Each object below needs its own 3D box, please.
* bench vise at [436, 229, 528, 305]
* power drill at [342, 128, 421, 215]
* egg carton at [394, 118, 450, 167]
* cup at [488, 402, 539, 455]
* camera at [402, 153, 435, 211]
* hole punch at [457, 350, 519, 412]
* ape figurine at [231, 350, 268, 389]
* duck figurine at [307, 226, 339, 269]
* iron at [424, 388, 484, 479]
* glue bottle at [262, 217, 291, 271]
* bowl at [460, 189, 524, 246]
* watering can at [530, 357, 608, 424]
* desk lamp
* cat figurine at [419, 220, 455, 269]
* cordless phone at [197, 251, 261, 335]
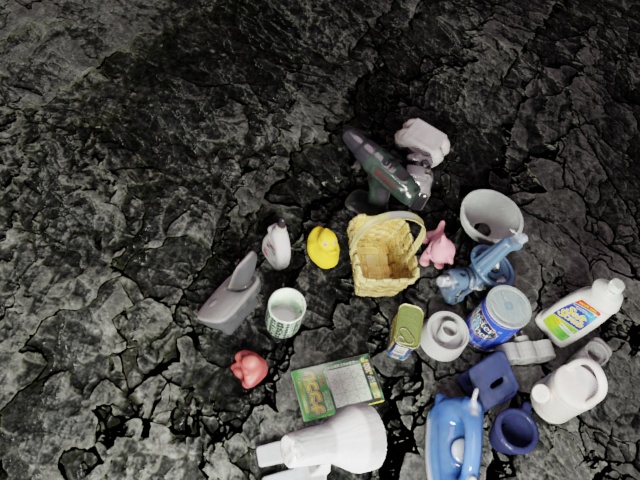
[{"bbox_3d":[0.377,0.069,1.307,0.208,0.220,0.121,-31,68,-26],"label":"bench vise"},{"bbox_3d":[0.129,-0.143,1.397,0.229,0.208,0.076,36,58,12],"label":"power drill"},{"bbox_3d":[0.285,-0.271,1.593,0.150,0.069,0.107,33,58,10],"label":"egg carton"},{"bbox_3d":[0.393,0.392,1.181,0.091,0.095,0.118,32,58,10],"label":"cup"},{"bbox_3d":[0.223,-0.167,1.496,0.137,0.101,0.143,11,57,-5],"label":"camera"},{"bbox_3d":[0.371,0.305,1.234,0.109,0.091,0.101,-24,66,-24],"label":"hole punch"},{"bbox_3d":[-0.142,0.256,1.159,0.076,0.092,0.078,4,57,-9],"label":"ape figurine"},{"bbox_3d":[0.012,0.005,1.353,0.078,0.086,0.104,-12,61,-18],"label":"duck figurine"},{"bbox_3d":[0.278,0.419,1.113,0.118,0.141,0.258,12,57,-4],"label":"iron"},{"bbox_3d":[-0.094,-0.001,1.283,0.037,0.173,0.078,-31,69,-26],"label":"glue bottle"},{"bbox_3d":[0.431,-0.045,1.478,0.167,0.075,0.167,5,57,-8],"label":"bowl"},{"bbox_3d":[0.525,0.314,1.198,0.173,0.194,0.100,-27,67,-25],"label":"watering can"},{"bbox_3d":[-0.001,0.383,1.035,0.203,0.213,0.118,-9,60,-16],"label":"desk lamp"},{"bbox_3d":[0.290,0.013,1.386,0.067,0.118,0.128,12,57,-3],"label":"cat figurine"},{"bbox_3d":[-0.185,0.103,1.191,0.094,0.185,0.148,30,57,8],"label":"cordless phone"}]
